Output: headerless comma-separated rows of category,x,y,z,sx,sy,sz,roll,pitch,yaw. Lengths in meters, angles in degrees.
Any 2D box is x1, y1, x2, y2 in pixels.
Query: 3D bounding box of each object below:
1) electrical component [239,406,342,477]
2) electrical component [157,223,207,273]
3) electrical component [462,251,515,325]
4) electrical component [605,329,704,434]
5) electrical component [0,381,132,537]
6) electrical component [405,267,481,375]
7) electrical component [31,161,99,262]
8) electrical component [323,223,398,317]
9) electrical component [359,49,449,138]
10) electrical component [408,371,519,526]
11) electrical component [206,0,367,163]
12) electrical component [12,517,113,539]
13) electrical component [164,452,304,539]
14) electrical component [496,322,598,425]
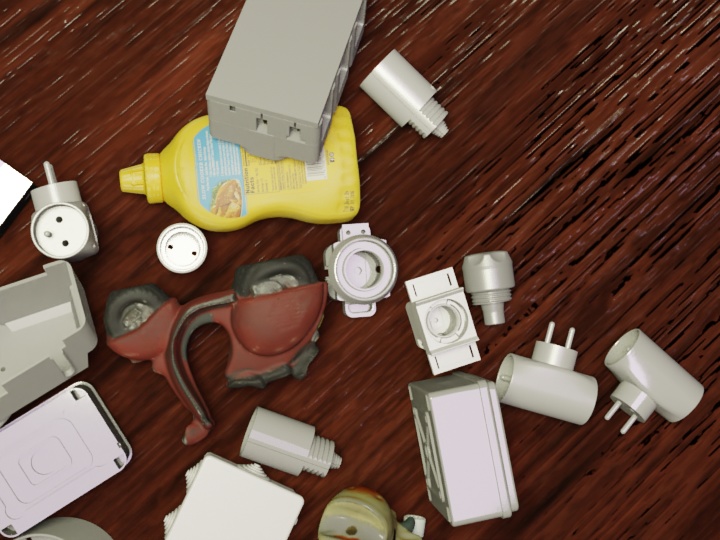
electrical component,-0.054,0.146,0.890,0.081,0.043,0.043,21,85,-8
electrical component,-0.145,-0.017,0.879,0.040,0.046,0.040,0,88,-9
electrical component,0.112,0.016,0.920,0.043,0.043,0.062,-8,91,-9
electrical component,0.245,0.106,0.937,0.077,0.044,0.079,41,83,-6
electrical component,-0.247,0.148,0.853,0.113,0.057,0.078,-32,93,-8
electrical component,0.067,0.042,0.902,0.042,0.064,0.081,-17,91,-8
electrical component,-0.237,-0.046,0.851,0.043,0.077,0.079,-15,91,-9
electrical component,0.000,0.000,0.896,0.058,0.057,0.078,-4,89,-9
electrical component,0.043,-0.144,0.915,0.081,0.043,0.043,44,83,-5
electrical component,0.082,0.143,0.879,0.056,0.109,0.108,-11,90,-6
electrical component,-0.056,-0.166,0.861,0.089,0.061,0.150,15,61,4
electrical component,-0.245,0.250,0.859,0.099,0.064,0.099,0,88,5
electrical component,-0.105,0.205,0.877,0.100,0.048,0.099,26,84,-7
electrical component,0.164,0.085,0.925,0.077,0.044,0.079,16,86,-8
